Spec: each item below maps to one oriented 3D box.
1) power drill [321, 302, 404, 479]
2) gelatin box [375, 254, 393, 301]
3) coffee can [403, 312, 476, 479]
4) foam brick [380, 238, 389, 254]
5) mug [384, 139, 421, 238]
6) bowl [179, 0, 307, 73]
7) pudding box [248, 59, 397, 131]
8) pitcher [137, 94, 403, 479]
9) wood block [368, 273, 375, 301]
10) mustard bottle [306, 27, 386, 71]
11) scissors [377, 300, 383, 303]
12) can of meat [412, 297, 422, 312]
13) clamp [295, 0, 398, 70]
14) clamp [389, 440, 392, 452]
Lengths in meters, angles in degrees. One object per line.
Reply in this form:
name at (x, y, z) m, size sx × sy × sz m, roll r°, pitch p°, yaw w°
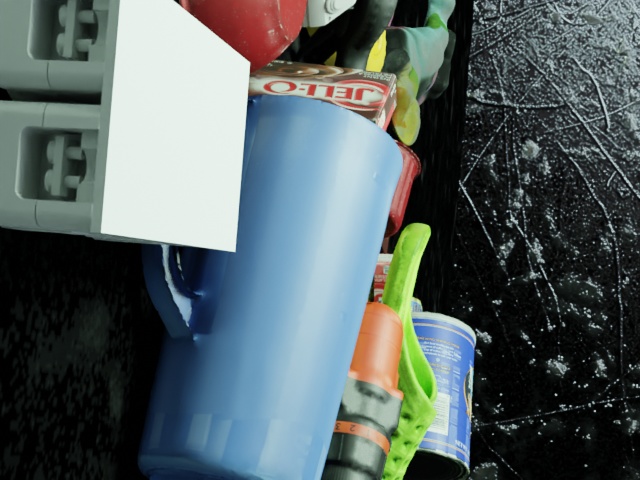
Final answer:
power drill at (-0.008, 0.154, 0.756) m, size 0.188 × 0.057 × 0.184 m, roll -43°, pitch -155°, yaw 50°
gelatin box at (0.033, 0.051, 1.072) m, size 0.030 × 0.089 × 0.073 m, roll -65°, pitch 156°, yaw -67°
coffee can at (0.096, 0.154, 1.028) m, size 0.103 × 0.103 × 0.140 m, roll 75°, pitch 19°, yaw -57°
foam brick at (0.052, -0.015, 1.234) m, size 0.078 × 0.051 × 0.053 m, roll 63°, pitch 33°, yaw -69°
mug at (0.054, -0.060, 1.140) m, size 0.117 × 0.093 × 0.081 m, roll 77°, pitch 25°, yaw -57°
bowl at (-0.043, -0.179, 0.708) m, size 0.162 × 0.055 × 0.162 m, roll 5°, pitch 90°, yaw -79°
pudding box at (-0.006, -0.096, 0.770) m, size 0.090 × 0.113 × 0.039 m, roll -66°, pitch 160°, yaw -59°
pitcher at (-0.040, 0.036, 0.662) m, size 0.145 × 0.149 × 0.242 m, roll 105°, pitch -3°, yaw -66°
wood block at (-0.006, 0.001, 0.864) m, size 0.090 × 0.091 × 0.206 m, roll -61°, pitch 153°, yaw -63°
mustard bottle at (0.021, -0.208, 1.006) m, size 0.191 × 0.058 × 0.096 m, roll 20°, pitch 73°, yaw -78°
scissors at (0.022, 0.141, 0.810) m, size 0.096 × 0.016 × 0.201 m, roll -54°, pitch -161°, yaw 33°
can of meat at (0.067, 0.111, 1.232) m, size 0.057 × 0.102 × 0.084 m, roll 68°, pitch 27°, yaw -63°
clamp at (0.023, -0.181, 0.884) m, size 0.120 × 0.039 × 0.172 m, roll 54°, pitch -48°, yaw 46°
clamp at (0.013, 0.265, 0.848) m, size 0.210 × 0.036 × 0.164 m, roll -44°, pitch 126°, yaw -8°
